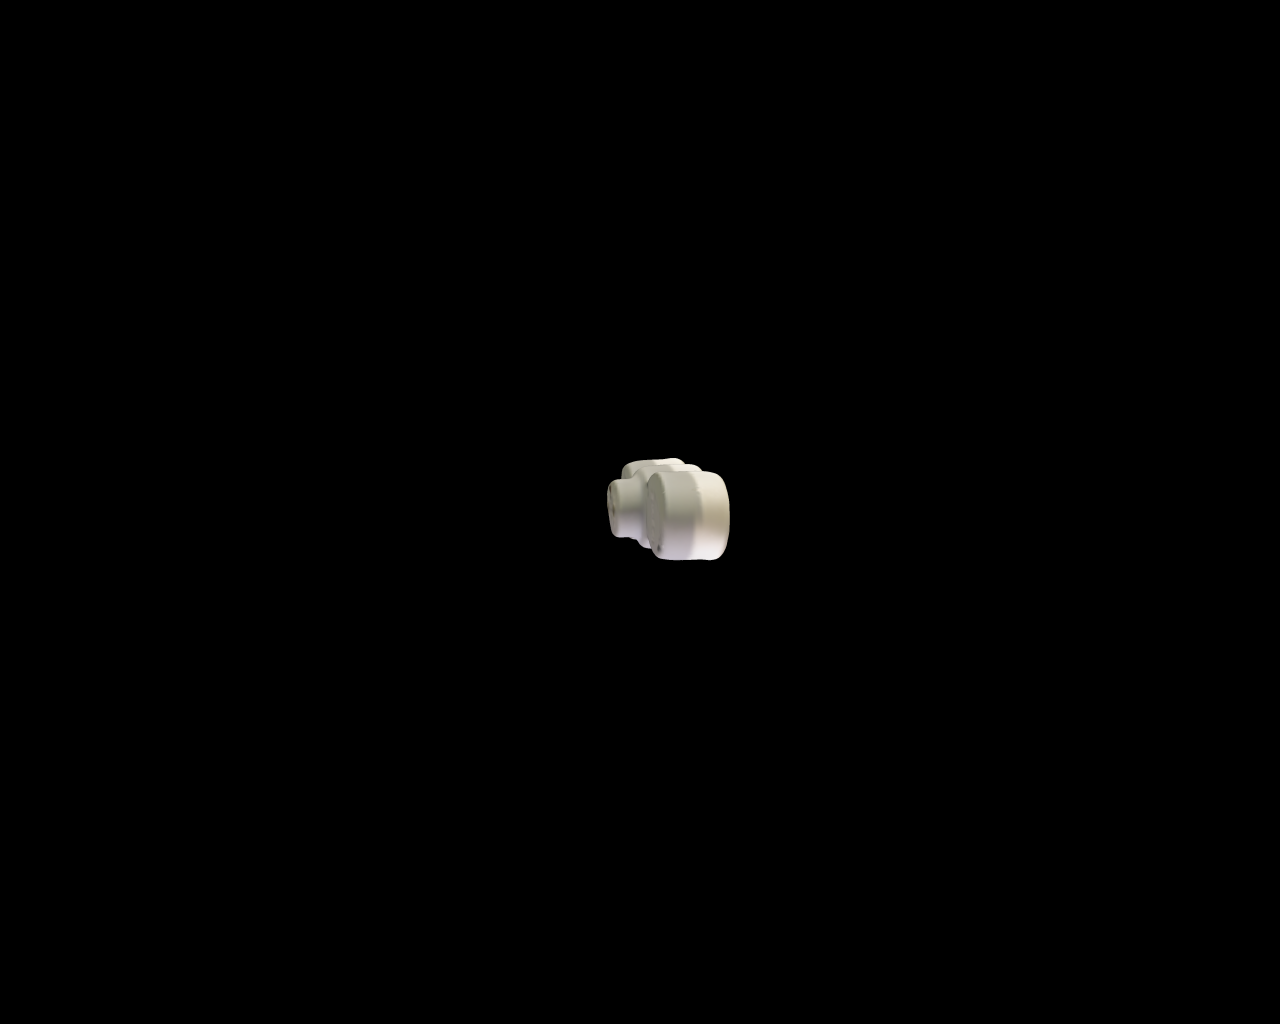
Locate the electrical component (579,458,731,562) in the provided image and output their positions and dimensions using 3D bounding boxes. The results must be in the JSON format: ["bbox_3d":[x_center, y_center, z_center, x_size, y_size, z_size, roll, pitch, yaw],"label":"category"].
[{"bbox_3d":[0.001,-0.003,0.650,0.074,0.052,0.138,-1,7,-11],"label":"electrical component"}]
